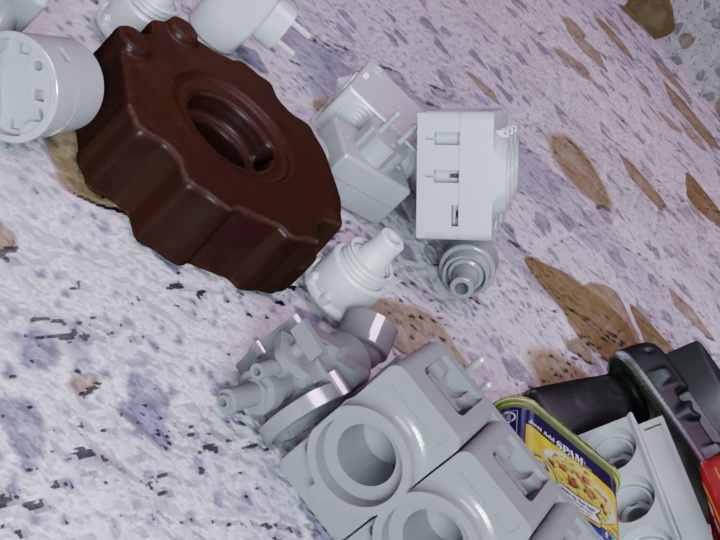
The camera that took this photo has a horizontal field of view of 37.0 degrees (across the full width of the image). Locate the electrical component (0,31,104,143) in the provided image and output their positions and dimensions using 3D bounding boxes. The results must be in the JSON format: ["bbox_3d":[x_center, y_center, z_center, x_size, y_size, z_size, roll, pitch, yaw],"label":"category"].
[{"bbox_3d":[-0.166,-0.095,0.556,0.055,0.055,0.047,49,22,4],"label":"electrical component"}]

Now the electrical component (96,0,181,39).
[{"bbox_3d":[-0.136,-0.169,0.693,0.048,0.062,0.048,35,28,-22],"label":"electrical component"}]

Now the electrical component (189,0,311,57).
[{"bbox_3d":[-0.073,-0.192,0.804,0.079,0.077,0.044,38,27,-19],"label":"electrical component"}]

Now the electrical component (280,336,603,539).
[{"bbox_3d":[0.043,0.122,0.522,0.150,0.089,0.062,51,26,8],"label":"electrical component"}]

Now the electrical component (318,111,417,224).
[{"bbox_3d":[0.009,-0.083,0.774,0.066,0.077,0.047,26,33,-36],"label":"electrical component"}]

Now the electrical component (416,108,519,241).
[{"bbox_3d":[0.085,-0.076,0.814,0.150,0.062,0.089,-39,130,-75],"label":"electrical component"}]

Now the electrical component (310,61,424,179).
[{"bbox_3d":[0.015,-0.114,0.860,0.100,0.048,0.099,43,26,-8],"label":"electrical component"}]

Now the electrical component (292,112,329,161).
[{"bbox_3d":[-0.048,-0.093,0.751,0.035,0.035,0.061,9,42,-51],"label":"electrical component"}]

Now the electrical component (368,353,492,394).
[{"bbox_3d":[0.044,0.078,0.600,0.047,0.077,0.065,31,30,-30],"label":"electrical component"}]

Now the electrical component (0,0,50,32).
[{"bbox_3d":[-0.198,-0.138,0.564,0.047,0.066,0.076,32,59,-28],"label":"electrical component"}]

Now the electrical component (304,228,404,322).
[{"bbox_3d":[0.000,0.000,0.660,0.048,0.062,0.048,36,28,-22],"label":"electrical component"}]

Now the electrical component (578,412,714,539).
[{"bbox_3d":[0.183,0.163,0.701,0.063,0.079,0.121,55,17,-38],"label":"electrical component"}]

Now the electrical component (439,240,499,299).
[{"bbox_3d":[0.080,0.000,0.802,0.043,0.043,0.062,43,27,-9],"label":"electrical component"}]
